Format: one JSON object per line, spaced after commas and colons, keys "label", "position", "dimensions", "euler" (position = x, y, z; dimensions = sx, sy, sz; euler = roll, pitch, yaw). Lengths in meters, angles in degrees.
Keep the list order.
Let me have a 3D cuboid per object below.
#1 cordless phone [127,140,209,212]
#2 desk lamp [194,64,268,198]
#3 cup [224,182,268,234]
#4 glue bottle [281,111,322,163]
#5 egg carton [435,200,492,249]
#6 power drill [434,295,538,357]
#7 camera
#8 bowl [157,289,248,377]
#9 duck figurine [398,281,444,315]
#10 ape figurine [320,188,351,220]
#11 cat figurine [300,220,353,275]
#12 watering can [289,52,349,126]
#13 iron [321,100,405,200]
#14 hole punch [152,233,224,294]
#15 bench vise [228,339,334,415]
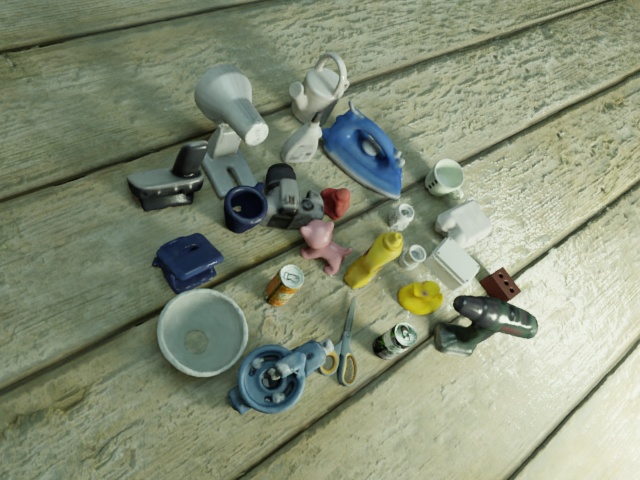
{"label": "cordless phone", "position": [-0.299, -0.143, 1.139], "dimensions": [0.148, 0.184, 0.094], "euler": [-18, 72, -30]}
{"label": "desk lamp", "position": [-0.186, -0.233, 1.220], "dimensions": [0.118, 0.213, 0.203], "euler": [-21, 74, -31]}
{"label": "cup", "position": [-0.160, -0.065, 1.215], "dimensions": [0.092, 0.094, 0.118], "euler": [33, 56, -5]}
{"label": "glue bottle", "position": [-0.031, -0.239, 1.318], "dimensions": [0.078, 0.173, 0.037], "euler": [-5, 66, -26]}
{"label": "egg carton", "position": [0.365, -0.038, 1.453], "dimensions": [0.151, 0.069, 0.107], "euler": [-26, 77, -32]}
{"label": "power drill", "position": [0.340, 0.186, 1.239], "dimensions": [0.230, 0.208, 0.075], "euler": [11, 60, -19]}
{"label": "camera", "position": [-0.065, -0.103, 1.274], "dimensions": [0.143, 0.100, 0.137], "euler": [5, 62, -22]}
{"label": "bowl", "position": [-0.223, 0.179, 1.070], "dimensions": [0.168, 0.074, 0.167], "euler": [11, 60, -19]}
{"label": "duck figurine", "position": [0.241, 0.123, 1.302], "dimensions": [0.105, 0.086, 0.077], "euler": [10, 60, -19]}
{"label": "ape figurine", "position": [0.040, -0.092, 1.321], "dimensions": [0.076, 0.092, 0.078], "euler": [-1, 65, -25]}
{"label": "cat figurine", "position": [0.011, 0.004, 1.242], "dimensions": [0.128, 0.117, 0.067], "euler": [31, 56, -6]}
{"label": "watering can", "position": [0.003, -0.368, 1.388], "dimensions": [0.101, 0.193, 0.173], "euler": [41, 55, 1]}
{"label": "iron", "position": [0.129, -0.221, 1.399], "dimensions": [0.258, 0.141, 0.119], "euler": [42, 55, 1]}
{"label": "hole punch", "position": [-0.258, 0.037, 1.119], "dimensions": [0.109, 0.091, 0.101], "euler": [-28, 78, -33]}
{"label": "bench vise", "position": [-0.060, 0.220, 1.034], "dimensions": [0.121, 0.219, 0.208], "euler": [42, 55, 2]}
